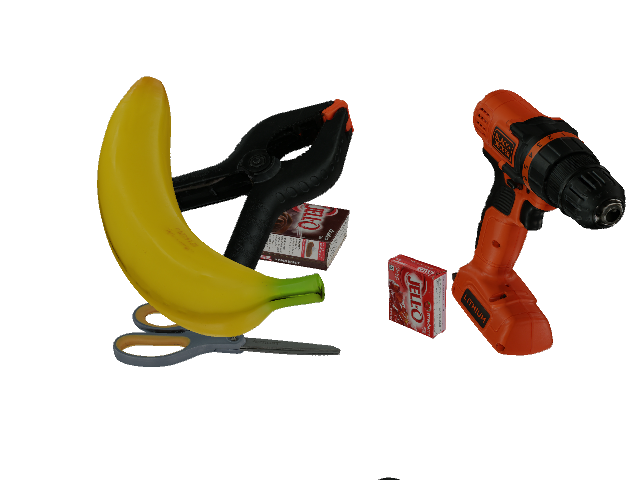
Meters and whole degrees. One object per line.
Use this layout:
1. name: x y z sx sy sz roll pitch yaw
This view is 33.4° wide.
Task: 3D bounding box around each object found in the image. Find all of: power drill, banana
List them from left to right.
1. banana: -0.071 -0.013 0.513 0.069 0.037 0.198 -26 47 -15
2. power drill: 0.166 -0.005 0.842 0.057 0.188 0.184 -3 31 -18

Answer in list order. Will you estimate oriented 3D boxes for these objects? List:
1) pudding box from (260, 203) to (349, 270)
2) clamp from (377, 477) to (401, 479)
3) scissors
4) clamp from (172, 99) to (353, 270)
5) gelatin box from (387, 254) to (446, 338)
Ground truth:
1. pudding box: -0.022 -0.008 1.182 0.090 0.039 0.113 8 24 10
2. clamp: -0.028 0.208 0.637 0.210 0.036 0.164 -5 27 2
3. scissors: -0.090 0.084 0.985 0.201 0.016 0.096 -4 33 -11
4. clamp: -0.051 -0.043 0.741 0.120 0.171 0.039 30 -30 26
5. gelatin box: 0.121 0.069 1.339 0.073 0.089 0.030 21 35 39
